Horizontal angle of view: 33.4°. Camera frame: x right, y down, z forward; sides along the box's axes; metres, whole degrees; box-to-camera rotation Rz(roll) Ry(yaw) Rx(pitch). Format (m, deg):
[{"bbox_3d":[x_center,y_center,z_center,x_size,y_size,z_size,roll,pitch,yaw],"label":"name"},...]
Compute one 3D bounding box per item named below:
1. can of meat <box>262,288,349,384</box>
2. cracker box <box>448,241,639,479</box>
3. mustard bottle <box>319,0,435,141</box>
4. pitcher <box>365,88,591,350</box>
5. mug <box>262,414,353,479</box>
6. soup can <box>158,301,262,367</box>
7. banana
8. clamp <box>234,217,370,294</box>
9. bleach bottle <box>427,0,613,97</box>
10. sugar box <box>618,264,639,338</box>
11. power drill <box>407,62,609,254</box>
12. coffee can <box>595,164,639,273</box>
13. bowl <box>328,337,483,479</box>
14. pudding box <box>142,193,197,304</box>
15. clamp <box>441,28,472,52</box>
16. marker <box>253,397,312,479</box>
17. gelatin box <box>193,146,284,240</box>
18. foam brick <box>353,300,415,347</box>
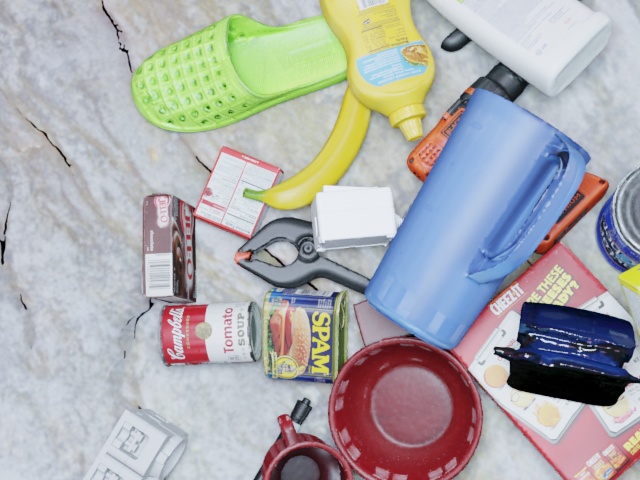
[{"bbox_3d":[-0.015,0.102,1.146,0.084,0.057,0.102,3,102,11],"label":"can of meat"},{"bbox_3d":[0.259,0.136,1.102,0.164,0.072,0.214,-41,77,-1],"label":"cracker box"},{"bbox_3d":[0.073,-0.199,1.166,0.096,0.058,0.191,-17,80,-11],"label":"mustard bottle"},{"bbox_3d":[0.152,-0.015,1.046,0.145,0.149,0.243,32,94,17],"label":"pitcher"},{"bbox_3d":[-0.021,0.237,1.110,0.093,0.081,0.117,-22,94,-7],"label":"mug"},{"bbox_3d":[-0.119,0.102,1.166,0.102,0.068,0.068,-3,81,7],"label":"soup can"},{"bbox_3d":[0.005,-0.098,1.182,0.069,0.037,0.197,46,79,-16],"label":"banana"},{"bbox_3d":[-0.008,0.001,1.174,0.171,0.039,0.120,3,74,-3],"label":"clamp"},{"bbox_3d":[0.184,-0.265,1.145,0.102,0.068,0.251,-45,69,-4],"label":"bleach bottle"},{"bbox_3d":[0.351,0.091,1.000,0.093,0.048,0.176,-27,114,-5],"label":"sugar box"},{"bbox_3d":[0.215,-0.091,1.148,0.188,0.057,0.184,43,90,17],"label":"power drill"},{"bbox_3d":[0.338,-0.019,1.078,0.103,0.140,0.103,-1,81,8],"label":"coffee can"},{"bbox_3d":[0.092,0.179,1.119,0.162,0.055,0.162,0,92,14],"label":"bowl"},{"bbox_3d":[-0.165,0.011,1.175,0.039,0.090,0.113,-1,82,11],"label":"pudding box"},{"bbox_3d":[0.225,-0.309,1.192,0.210,0.036,0.164,-11,80,10],"label":"clamp"},{"bbox_3d":[-0.043,0.226,1.159,0.020,0.020,0.121,29,87,11],"label":"marker"},{"bbox_3d":[-0.092,-0.052,1.204,0.073,0.030,0.089,22,86,10],"label":"gelatin box"},{"bbox_3d":[0.080,0.084,1.146,0.078,0.053,0.051,-20,79,4],"label":"foam brick"}]
